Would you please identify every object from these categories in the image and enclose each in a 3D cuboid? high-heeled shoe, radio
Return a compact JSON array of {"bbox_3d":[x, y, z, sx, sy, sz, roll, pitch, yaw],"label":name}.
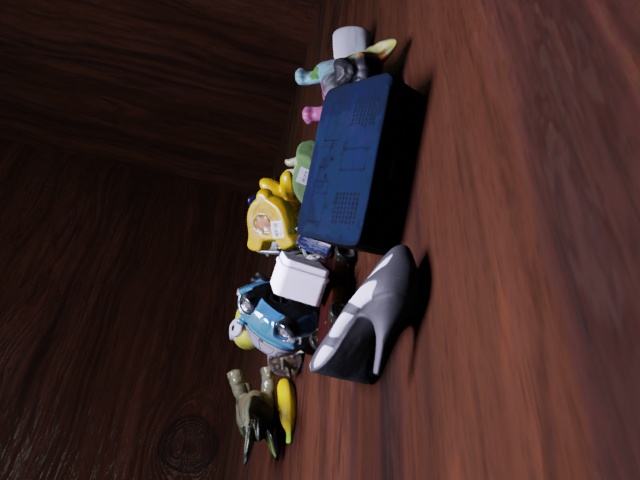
[{"bbox_3d":[0.049,0.097,0.660,0.249,0.086,0.145,141,143,-68],"label":"high-heeled shoe"},{"bbox_3d":[0.052,-0.100,0.734,0.131,0.073,0.229,5,80,48],"label":"radio"}]

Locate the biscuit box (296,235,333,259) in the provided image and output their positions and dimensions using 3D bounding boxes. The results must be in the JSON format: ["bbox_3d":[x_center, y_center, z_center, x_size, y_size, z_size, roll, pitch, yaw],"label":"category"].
[{"bbox_3d":[-0.002,-0.003,0.992,0.202,0.063,0.059,77,-142,-87],"label":"biscuit box"}]

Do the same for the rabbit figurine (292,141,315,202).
[{"bbox_3d":[0.021,-0.134,1.087,0.170,0.121,0.159,-61,-14,-50],"label":"rabbit figurine"}]

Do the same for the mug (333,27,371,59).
[{"bbox_3d":[0.063,-0.388,1.162,0.109,0.081,0.107,161,111,-74],"label":"mug"}]

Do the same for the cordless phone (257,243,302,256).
[{"bbox_3d":[-0.109,0.009,1.383,0.184,0.147,0.088,-51,-40,-75],"label":"cordless phone"}]

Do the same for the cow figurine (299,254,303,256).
[{"bbox_3d":[-0.065,0.099,1.274,0.194,0.085,0.127,118,167,-50],"label":"cow figurine"}]

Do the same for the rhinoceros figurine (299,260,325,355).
[{"bbox_3d":[-0.016,0.126,0.992,0.112,0.073,0.190,113,165,-50],"label":"rhinoceros figurine"}]

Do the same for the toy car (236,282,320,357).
[{"bbox_3d":[-0.071,0.143,0.913,0.162,0.109,0.102,34,120,33],"label":"toy car"}]

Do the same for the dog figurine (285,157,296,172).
[{"bbox_3d":[-0.019,-0.092,1.257,0.172,0.121,0.190,107,160,-74],"label":"dog figurine"}]

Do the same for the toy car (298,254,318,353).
[{"bbox_3d":[-0.026,0.128,1.093,0.073,0.056,0.201,125,154,-81],"label":"toy car"}]

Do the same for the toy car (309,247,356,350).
[{"bbox_3d":[0.026,0.092,0.860,0.089,0.053,0.202,-58,16,35],"label":"toy car"}]

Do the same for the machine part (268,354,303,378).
[{"bbox_3d":[-0.082,0.230,1.222,0.243,0.079,0.079,-102,26,-68],"label":"machine part"}]

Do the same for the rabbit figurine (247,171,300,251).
[{"bbox_3d":[-0.082,-0.061,1.157,0.173,0.122,0.162,-19,-87,-57],"label":"rabbit figurine"}]

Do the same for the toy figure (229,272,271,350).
[{"bbox_3d":[-0.155,0.168,1.265,0.082,0.089,0.180,93,-167,-57],"label":"toy figure"}]

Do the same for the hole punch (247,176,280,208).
[{"bbox_3d":[-0.104,-0.077,1.347,0.092,0.116,0.142,21,137,56],"label":"hole punch"}]

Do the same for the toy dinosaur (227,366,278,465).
[{"bbox_3d":[-0.138,0.381,1.180,0.470,0.105,0.198,84,174,-65],"label":"toy dinosaur"}]

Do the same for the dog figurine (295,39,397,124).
[{"bbox_3d":[0.070,-0.266,0.925,0.219,0.191,0.108,-3,92,50],"label":"dog figurine"}]
